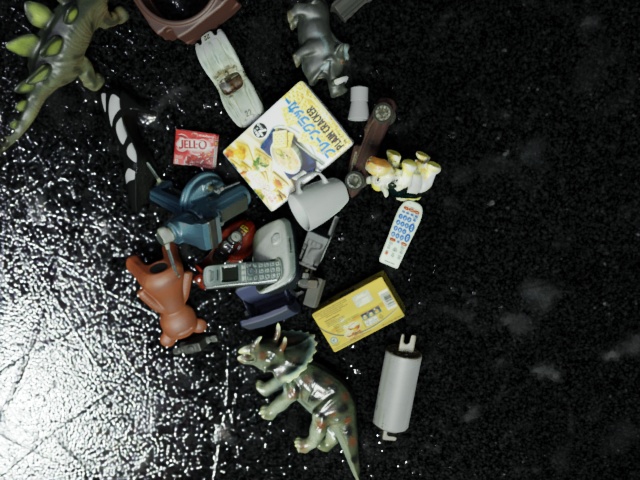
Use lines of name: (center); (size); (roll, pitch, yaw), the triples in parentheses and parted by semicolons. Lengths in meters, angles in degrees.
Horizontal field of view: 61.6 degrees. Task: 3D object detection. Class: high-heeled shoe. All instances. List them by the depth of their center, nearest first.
high-heeled shoe: (-0.422, -0.193, 1.138); (0.145, 0.086, 0.248); (16, 100, 13)

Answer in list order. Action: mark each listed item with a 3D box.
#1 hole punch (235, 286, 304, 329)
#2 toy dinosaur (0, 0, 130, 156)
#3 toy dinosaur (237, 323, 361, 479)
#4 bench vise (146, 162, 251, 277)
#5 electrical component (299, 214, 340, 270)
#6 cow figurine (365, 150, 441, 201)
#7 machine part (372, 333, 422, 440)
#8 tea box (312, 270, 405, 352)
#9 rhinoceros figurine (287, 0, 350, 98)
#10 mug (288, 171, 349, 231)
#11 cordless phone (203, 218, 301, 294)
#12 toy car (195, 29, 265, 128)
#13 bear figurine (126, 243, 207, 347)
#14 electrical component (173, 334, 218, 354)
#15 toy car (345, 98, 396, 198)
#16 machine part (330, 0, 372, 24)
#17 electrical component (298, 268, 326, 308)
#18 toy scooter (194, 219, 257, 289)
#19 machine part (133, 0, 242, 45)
hole punch: (-0.104, 0.141, 1.113); (0.142, 0.115, 0.092); (-23, 54, 7)
toy dinosaur: (-0.515, -0.367, 1.059); (0.105, 0.198, 0.471); (29, 102, 7)
toy dinosaur: (-0.005, 0.336, 1.146); (0.405, 0.131, 0.192); (40, 104, -6)
bench vise: (-0.270, -0.066, 1.089); (0.241, 0.223, 0.128); (26, 144, 31)
electrical component: (-0.002, -0.003, 1.100); (0.048, 0.075, 0.119); (22, 107, 4)
cow figurine: (0.144, -0.116, 1.019); (0.068, 0.167, 0.098); (50, 132, 39)
machine part: (0.161, 0.310, 1.127); (0.079, 0.079, 0.243); (11, 103, 7)
tea box: (0.081, 0.147, 1.116); (0.170, 0.068, 0.098); (-28, 94, 14)
rhinoceros figurine: (0.000, -0.368, 1.040); (0.112, 0.073, 0.190); (-16, 95, 1)
mug: (-0.002, -0.088, 1.057); (0.107, 0.081, 0.109); (-29, 120, -19)
cordless phone: (-0.135, 0.036, 1.046); (0.184, 0.088, 0.146); (-3, 61, -8)
toy car: (-0.180, -0.324, 1.081); (0.073, 0.056, 0.201); (-27, 95, 13)
bear figurine: (-0.327, 0.123, 1.171); (0.120, 0.132, 0.195); (-25, 130, -20)
electrical component: (-0.275, 0.231, 1.193); (0.094, 0.063, 0.021); (-13, 98, 10)
toy car: (0.094, -0.179, 1.045); (0.053, 0.089, 0.202); (25, 105, 4)
machine part: (0.031, -0.491, 1.026); (0.084, 0.039, 0.139); (-35, 94, 19)
electrical component: (-0.017, 0.098, 1.112); (0.045, 0.102, 0.078); (18, 93, 10)
toy scooter: (-0.204, 0.037, 1.110); (0.075, 0.135, 0.184); (40, 102, 2)
machine part: (-0.267, -0.507, 1.049); (0.201, 0.087, 0.201); (-32, 94, 15)
